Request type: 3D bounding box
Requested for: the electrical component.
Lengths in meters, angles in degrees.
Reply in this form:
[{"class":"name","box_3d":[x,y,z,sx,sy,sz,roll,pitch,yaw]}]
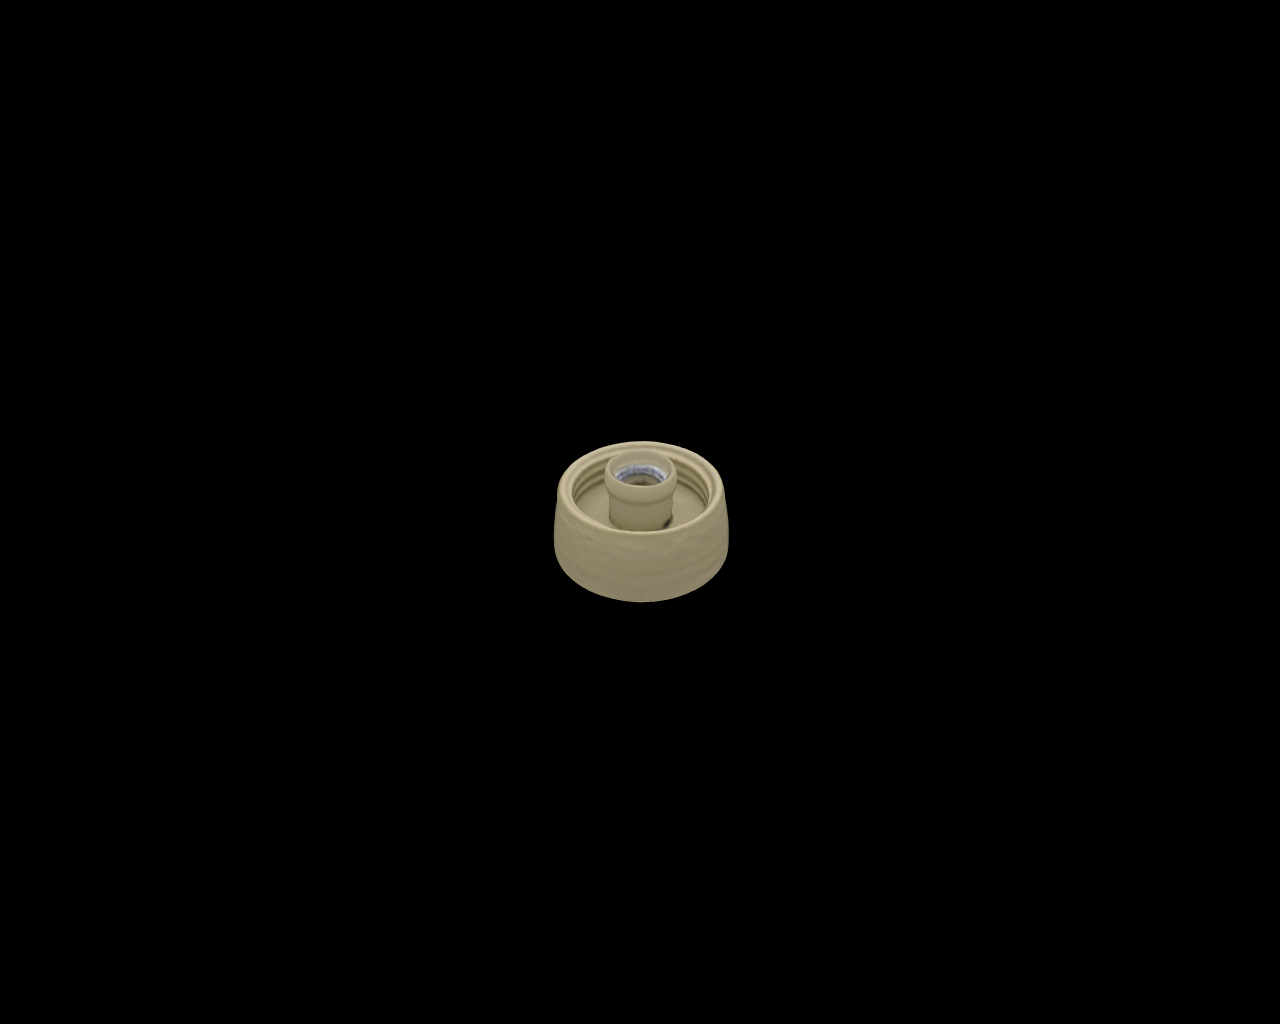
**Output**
[{"class":"electrical component","box_3d":[0.001,-0.003,0.650,0.108,0.060,0.108,0,37,0]}]
